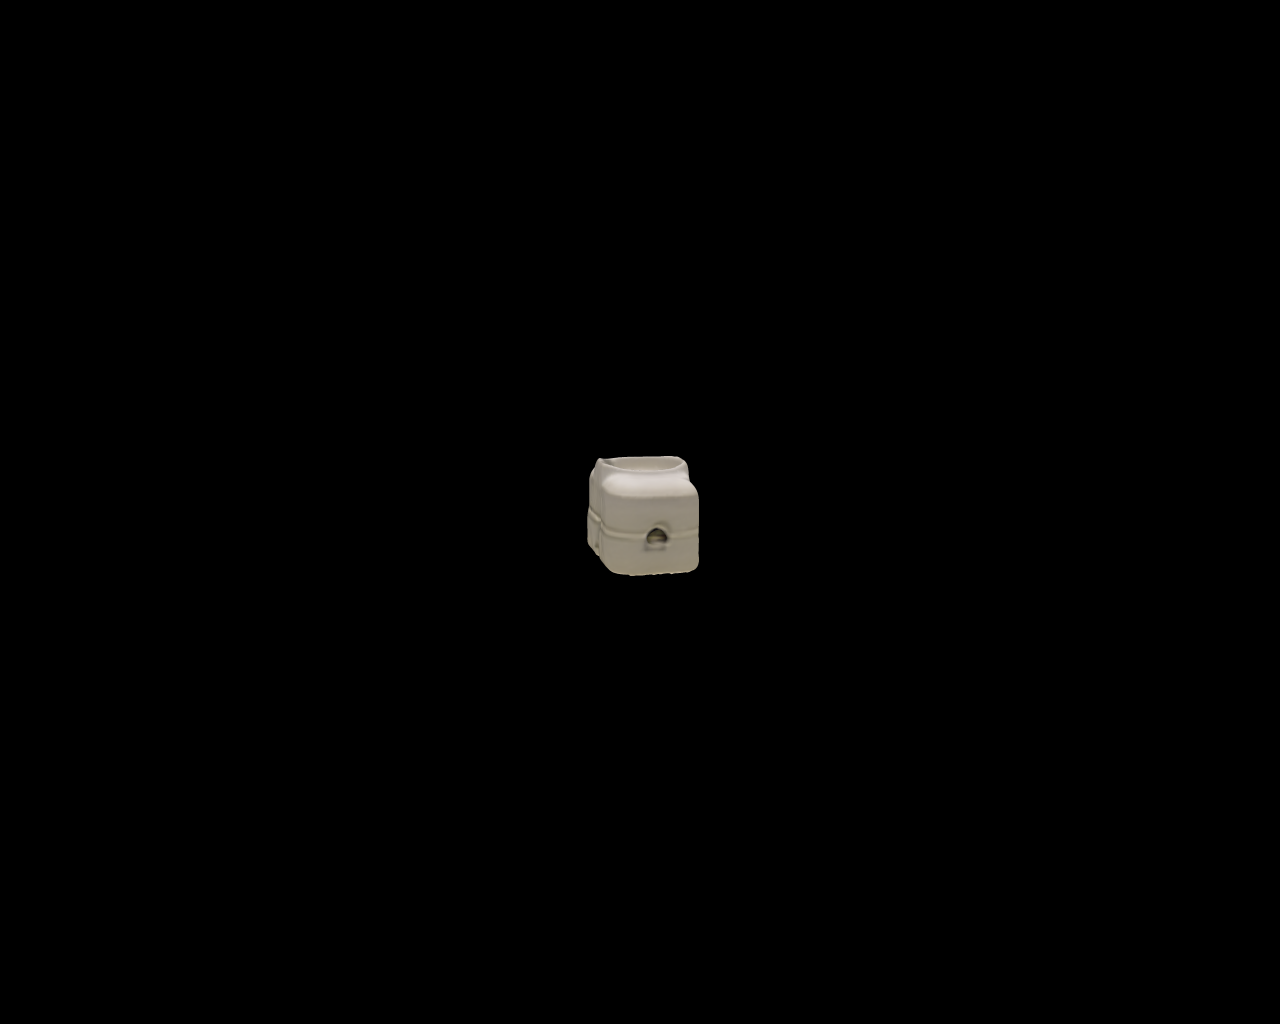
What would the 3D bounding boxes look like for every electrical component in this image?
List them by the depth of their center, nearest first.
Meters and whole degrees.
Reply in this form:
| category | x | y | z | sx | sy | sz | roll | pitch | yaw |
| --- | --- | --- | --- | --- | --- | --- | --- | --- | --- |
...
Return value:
| category | x | y | z | sx | sy | sz | roll | pitch | yaw |
| --- | --- | --- | --- | --- | --- | --- | --- | --- | --- |
| electrical component | 0.001 | -0.003 | 0.650 | 0.054 | 0.059 | 0.095 | -2 | 12 | -11 |
